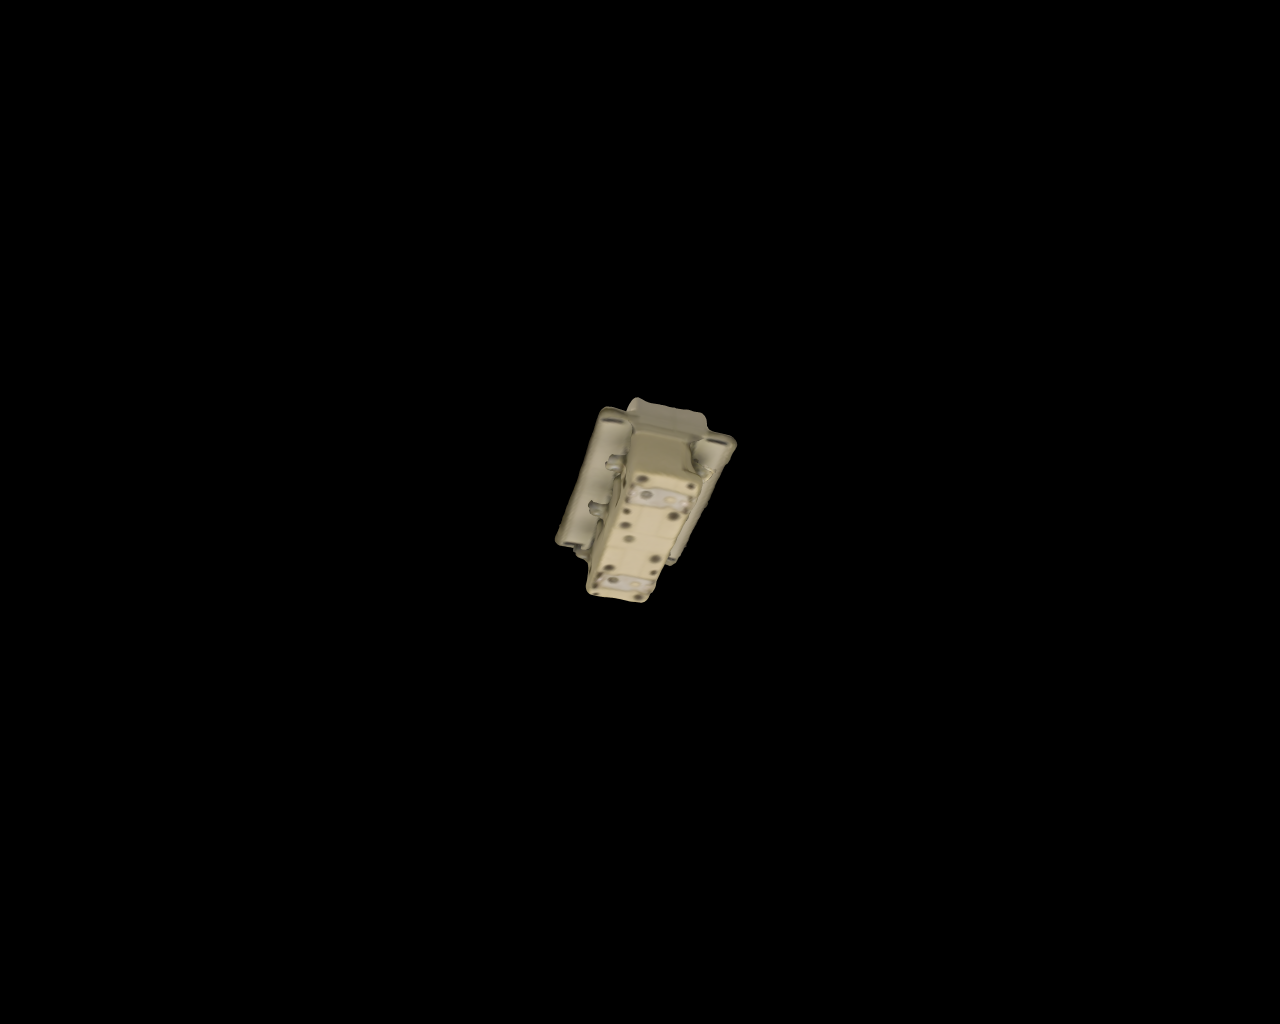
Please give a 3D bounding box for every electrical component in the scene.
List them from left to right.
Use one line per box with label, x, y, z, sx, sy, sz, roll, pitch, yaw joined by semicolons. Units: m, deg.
electrical component;0.001;-0.003;0.650;0.079;0.063;0.121;11;-43;-12
